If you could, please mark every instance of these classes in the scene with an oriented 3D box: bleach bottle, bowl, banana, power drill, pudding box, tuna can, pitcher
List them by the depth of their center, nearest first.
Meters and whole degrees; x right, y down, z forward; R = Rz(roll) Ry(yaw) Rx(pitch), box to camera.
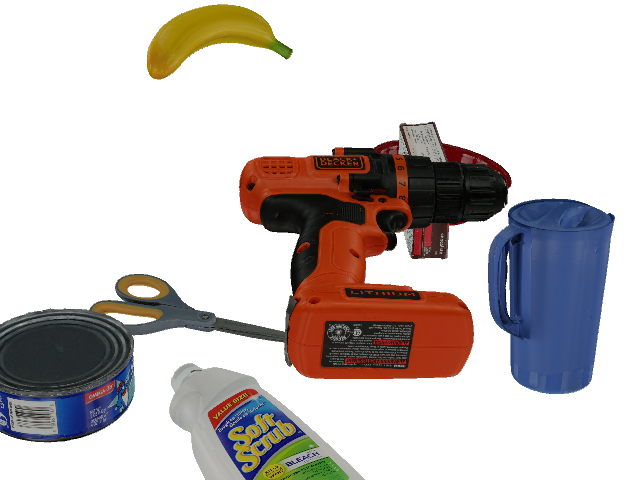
[{"bbox_3d":[-0.145,0.073,0.586,0.086,0.034,0.086,2,27,-1],"label":"tuna can"},{"bbox_3d":[0.042,0.007,0.672,0.184,0.057,0.187,-1,34,-5],"label":"power drill"},{"bbox_3d":[-0.056,0.171,0.845,0.102,0.068,0.251,-21,34,-27],"label":"bleach bottle"},{"bbox_3d":[0.096,-0.048,0.998,0.039,0.090,0.113,-2,31,-5],"label":"pudding box"},{"bbox_3d":[-0.106,-0.197,1.030,0.070,0.037,0.197,44,38,20],"label":"banana"},{"bbox_3d":[0.132,-0.061,1.213,0.162,0.055,0.162,8,25,-4],"label":"bowl"},{"bbox_3d":[0.299,0.075,1.398,0.149,0.243,0.144,5,20,15],"label":"pitcher"}]

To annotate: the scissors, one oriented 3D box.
[{"bbox_3d":[-0.117,0.066,1.021,0.201,0.016,0.096,2,33,-5],"label":"scissors"}]
